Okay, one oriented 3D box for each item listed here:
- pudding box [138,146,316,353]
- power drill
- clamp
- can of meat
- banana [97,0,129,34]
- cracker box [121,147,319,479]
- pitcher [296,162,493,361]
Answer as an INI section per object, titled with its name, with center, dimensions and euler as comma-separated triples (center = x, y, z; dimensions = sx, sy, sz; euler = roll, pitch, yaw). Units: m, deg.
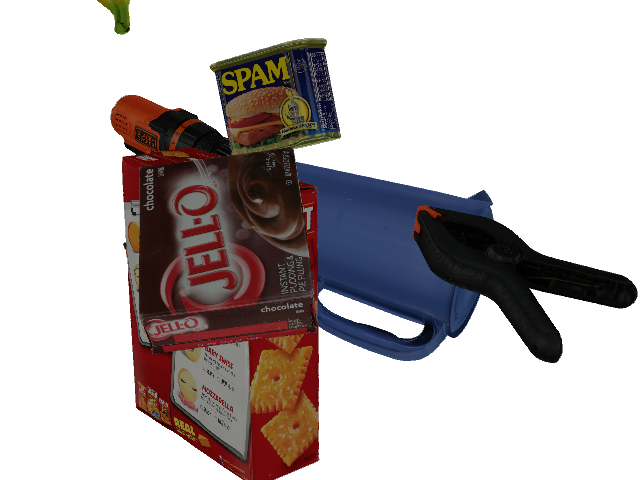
[pudding box]
center = -0.052, 0.003, 0.583
dimensions = 0.090, 0.113, 0.039
euler = -7, -43, -2
[power drill]
center = -0.144, -0.044, 1.109
dimensions = 0.185, 0.188, 0.057
euler = 29, 37, 34
[clamp]
center = 0.146, 0.021, 0.790
dimensions = 0.120, 0.039, 0.172
euler = -12, 41, -40
[can of meat]
center = -0.037, -0.118, 0.907
dimensions = 0.102, 0.084, 0.057
euler = -10, 3, 31
[banana]
center = -0.215, -0.204, 0.791
dimensions = 0.198, 0.069, 0.037
euler = 16, -37, 18
[cracker box]
center = -0.074, 0.050, 0.796
dimensions = 0.071, 0.214, 0.164
euler = -14, 23, -38
[pitcher]
center = 0.037, 0.007, 1.033
dimensions = 0.243, 0.145, 0.149
euler = 16, 22, 20
